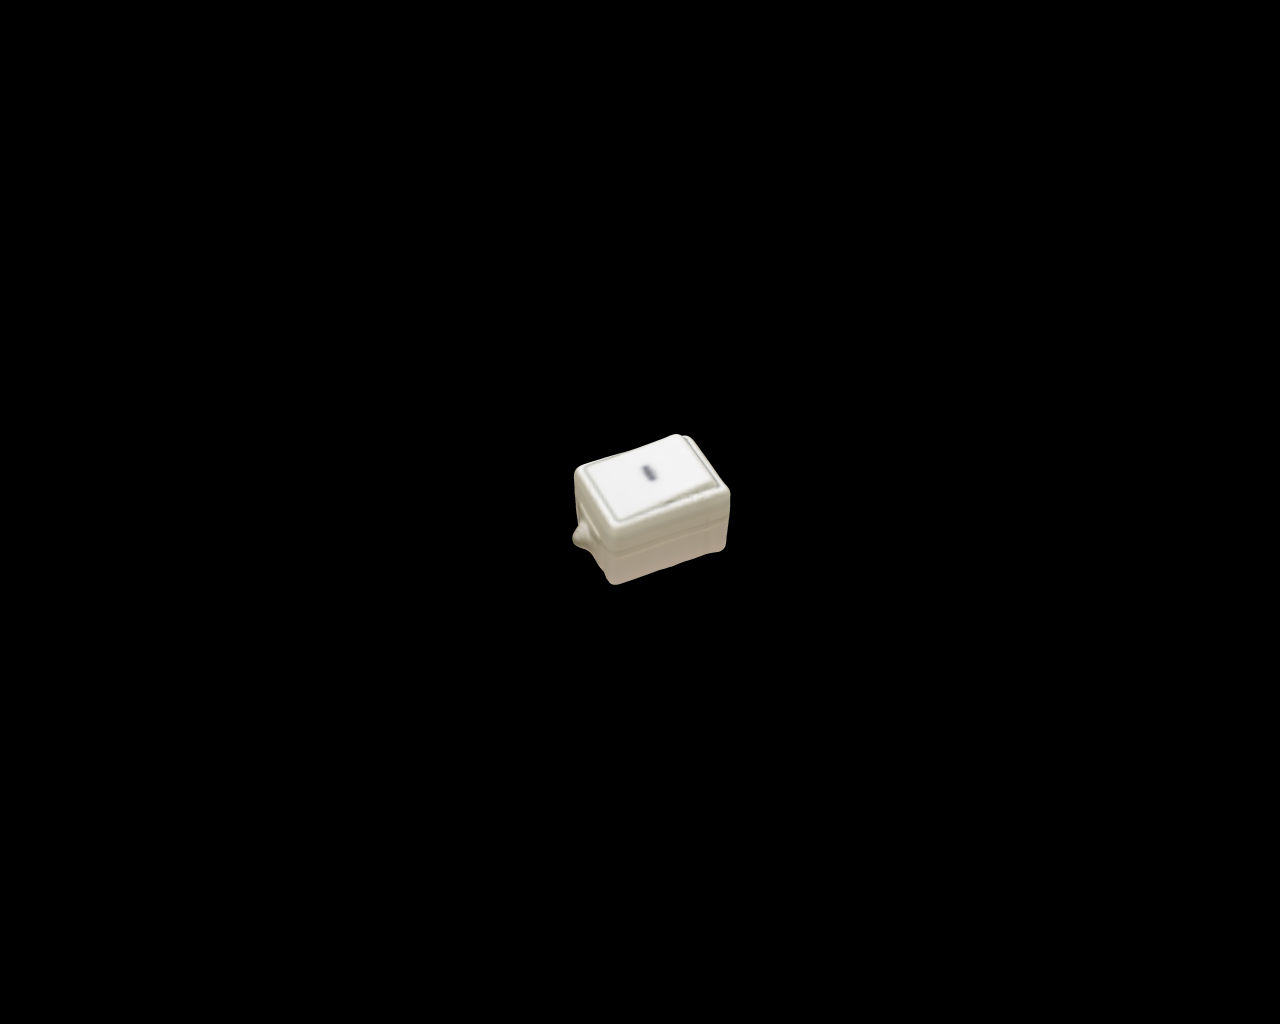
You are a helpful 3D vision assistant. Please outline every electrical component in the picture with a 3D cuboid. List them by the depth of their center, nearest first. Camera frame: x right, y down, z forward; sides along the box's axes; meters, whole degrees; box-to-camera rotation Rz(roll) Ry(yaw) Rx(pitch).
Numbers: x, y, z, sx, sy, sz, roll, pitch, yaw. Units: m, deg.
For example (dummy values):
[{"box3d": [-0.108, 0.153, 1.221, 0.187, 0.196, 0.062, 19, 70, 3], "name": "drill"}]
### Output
[{"box3d": [0.001, -0.003, 0.650, 0.096, 0.061, 0.062, -17, 48, -16], "name": "electrical component"}]
